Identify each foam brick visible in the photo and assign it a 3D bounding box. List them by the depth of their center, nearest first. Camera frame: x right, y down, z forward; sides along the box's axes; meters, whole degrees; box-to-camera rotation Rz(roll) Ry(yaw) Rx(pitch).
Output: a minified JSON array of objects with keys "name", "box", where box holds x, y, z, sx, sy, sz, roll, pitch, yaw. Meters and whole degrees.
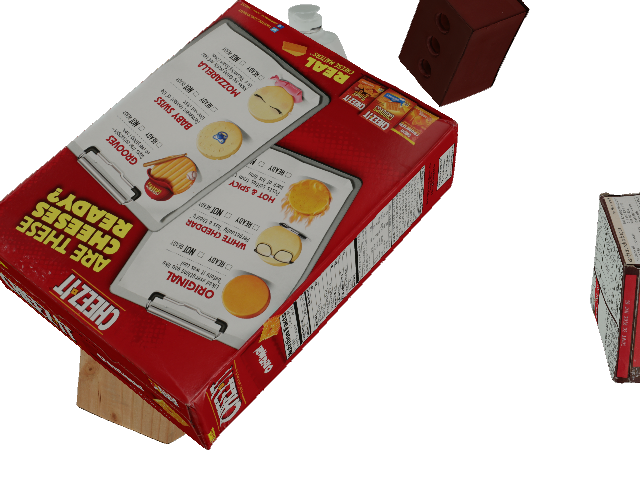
[{"name":"foam brick","box":[0.096,-0.140,0.727,0.051,0.053,0.078,-26,-25,-27]}]

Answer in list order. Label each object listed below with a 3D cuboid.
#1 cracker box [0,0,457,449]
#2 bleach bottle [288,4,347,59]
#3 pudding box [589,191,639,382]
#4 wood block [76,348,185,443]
[{"name":"cracker box","box":[-0.052,-0.018,0.590,0.164,0.213,0.072,34,-24,24]},{"name":"bleach bottle","box":[-0.019,-0.100,1.033,0.102,0.251,0.068,-13,30,-20]},{"name":"pudding box","box":[0.210,0.029,0.720,0.039,0.090,0.113,0,27,4]},{"name":"wood block","box":[-0.114,0.032,0.798,0.090,0.206,0.090,17,20,26]}]
